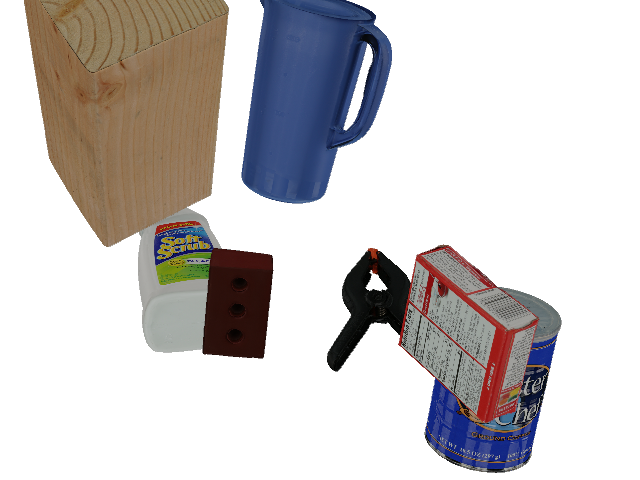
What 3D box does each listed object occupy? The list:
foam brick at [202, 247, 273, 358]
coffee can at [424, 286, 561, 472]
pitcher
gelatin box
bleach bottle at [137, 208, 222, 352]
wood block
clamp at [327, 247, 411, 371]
[{"bbox_3d":[-0.068,0.052,0.886,0.053,0.078,0.051,5,14,-3],"label":"foam brick"},{"bbox_3d":[0.157,0.126,0.984,0.103,0.140,0.103,6,22,-3],"label":"coffee can"},{"bbox_3d":[-0.014,-0.169,1.280,0.145,0.243,0.149,6,23,-14],"label":"pitcher"},{"bbox_3d":[0.090,0.056,0.660,0.030,0.073,0.089,-16,39,-30],"label":"gelatin box"},{"bbox_3d":[-0.152,0.023,1.117,0.102,0.068,0.251,-4,27,-17],"label":"bleach bottle"},{"bbox_3d":[-0.124,-0.094,0.683,0.090,0.090,0.206,-28,-20,-21],"label":"wood block"},{"bbox_3d":[0.075,0.079,1.186,0.120,0.171,0.039,7,-42,2],"label":"clamp"}]
